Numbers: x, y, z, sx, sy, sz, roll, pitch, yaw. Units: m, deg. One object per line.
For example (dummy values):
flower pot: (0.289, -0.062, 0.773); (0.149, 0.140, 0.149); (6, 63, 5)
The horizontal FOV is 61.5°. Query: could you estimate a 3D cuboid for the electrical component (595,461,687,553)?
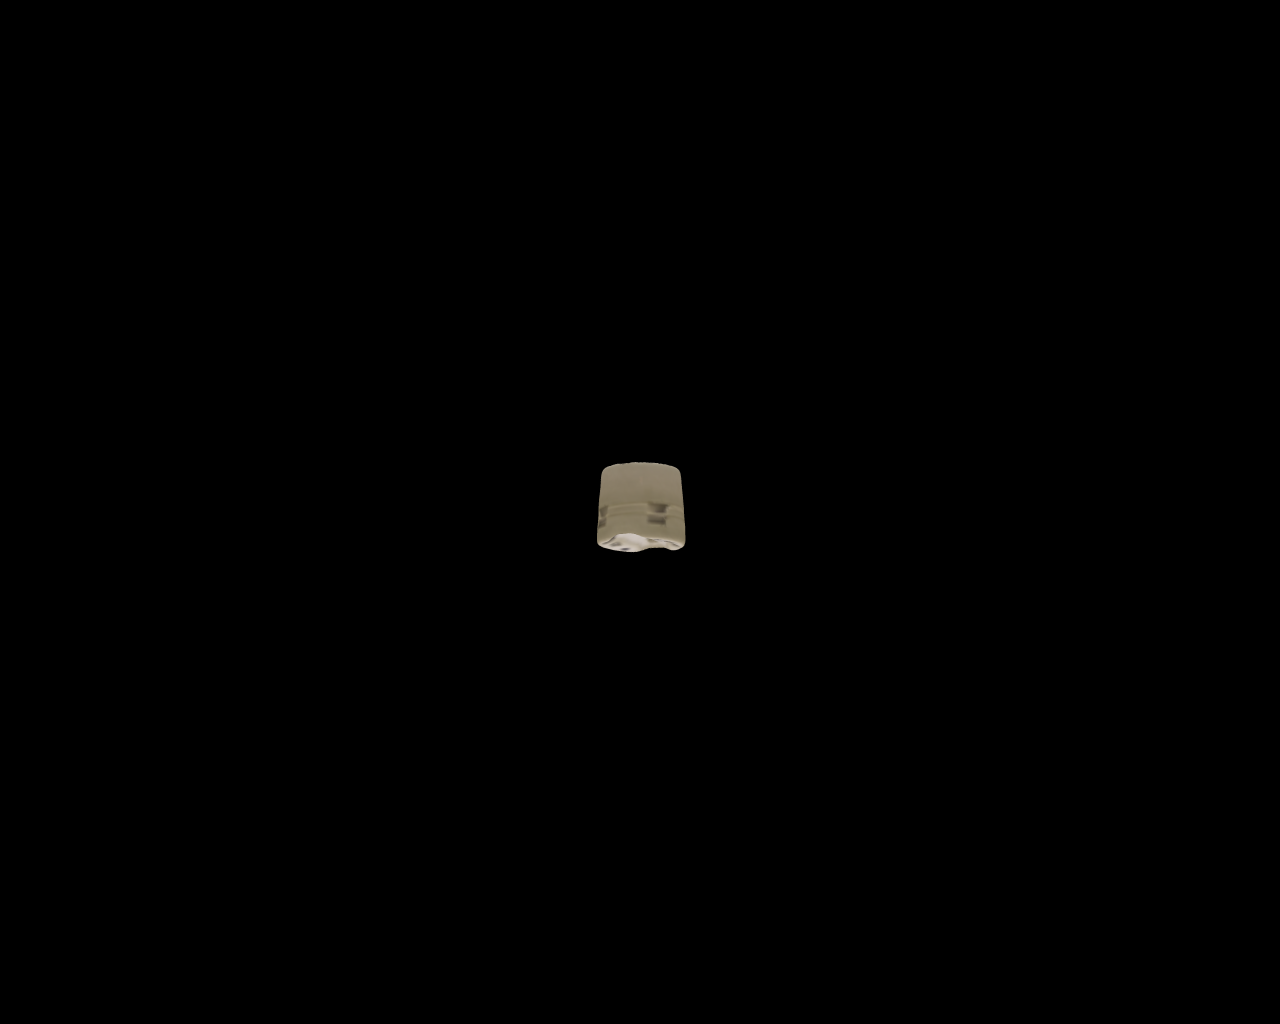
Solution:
electrical component: (0.001, -0.003, 0.650); (0.055, 0.047, 0.055); (0, -11, 0)
